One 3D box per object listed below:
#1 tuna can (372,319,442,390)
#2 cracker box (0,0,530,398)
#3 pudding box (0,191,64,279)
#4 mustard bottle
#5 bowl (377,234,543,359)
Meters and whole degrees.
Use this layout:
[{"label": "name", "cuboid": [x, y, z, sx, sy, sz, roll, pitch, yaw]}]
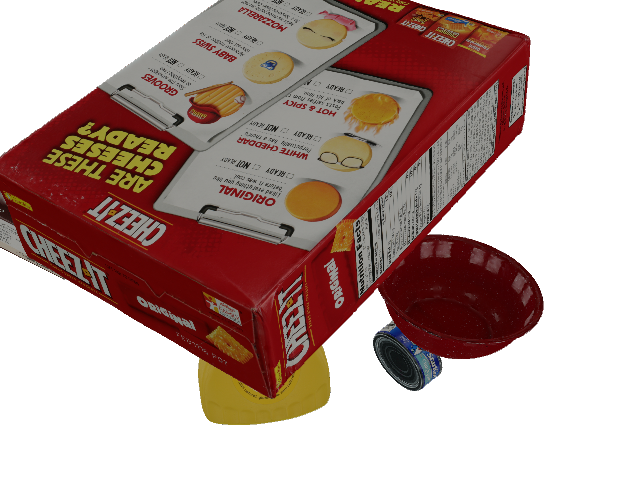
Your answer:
[{"label": "tuna can", "cuboid": [0.102, 0.136, 1.271, 0.033, 0.086, 0.086, -35, 17, -25]}, {"label": "cracker box", "cuboid": [-0.022, -0.044, 0.525, 0.164, 0.072, 0.213, 25, 54, 29]}, {"label": "pudding box", "cuboid": [-0.246, -0.018, 0.958, 0.113, 0.039, 0.089, 22, 31, 16]}, {"label": "mustard bottle", "cuboid": [-0.046, 0.035, 0.762, 0.096, 0.192, 0.058, -6, 22, -8]}, {"label": "bowl", "cuboid": [0.127, 0.063, 1.020, 0.162, 0.055, 0.162, 7, 35, -5]}]
